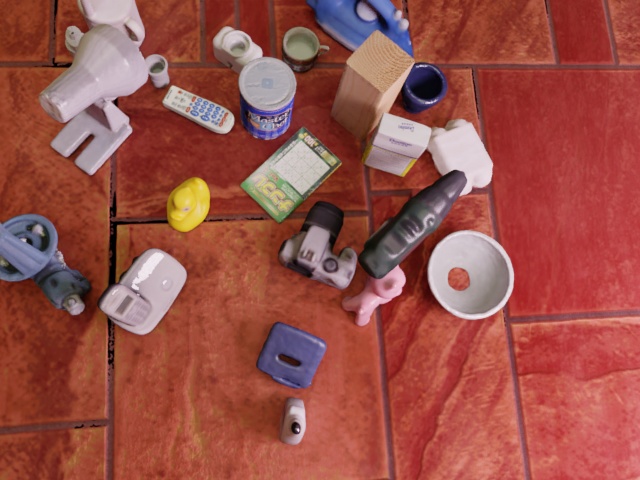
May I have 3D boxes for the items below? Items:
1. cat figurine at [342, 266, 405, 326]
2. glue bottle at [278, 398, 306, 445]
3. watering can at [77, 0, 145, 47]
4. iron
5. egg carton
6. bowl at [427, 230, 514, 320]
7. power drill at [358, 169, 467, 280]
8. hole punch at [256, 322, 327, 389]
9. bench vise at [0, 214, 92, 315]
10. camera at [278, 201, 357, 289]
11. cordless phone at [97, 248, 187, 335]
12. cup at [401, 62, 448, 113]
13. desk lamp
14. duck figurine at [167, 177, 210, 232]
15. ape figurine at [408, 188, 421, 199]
[{"bbox_3d":[0.106,0.092,1.041,0.067,0.117,0.128,44,76,4],"label":"cat figurine"},{"bbox_3d":[-0.044,0.304,0.946,0.037,0.173,0.078,9,77,-5],"label":"glue bottle"},{"bbox_3d":[-0.399,-0.437,1.055,0.173,0.194,0.101,18,76,-3],"label":"watering can"},{"bbox_3d":[0.102,-0.457,1.149,0.258,0.141,0.119,36,76,2],"label":"iron"},{"bbox_3d":[0.276,-0.166,1.144,0.107,0.069,0.150,-24,82,-12],"label":"egg carton"},{"bbox_3d":[0.275,0.070,1.089,0.167,0.074,0.167,2,77,-7],"label":"bowl"},{"bbox_3d":[0.152,-0.018,1.024,0.075,0.208,0.230,43,76,4],"label":"power drill"},{"bbox_3d":[-0.050,0.206,1.010,0.108,0.091,0.101,23,76,-2],"label":"hole punch"},{"bbox_3d":[-0.460,0.025,0.931,0.207,0.219,0.121,29,76,0],"label":"bench vise"},{"bbox_3d":[0.010,0.004,1.057,0.143,0.100,0.137,24,76,-1],"label":"camera"},{"bbox_3d":[-0.301,0.079,0.958,0.094,0.185,0.148,30,76,0],"label":"cordless phone"},{"bbox_3d":[0.186,-0.299,1.149,0.118,0.095,0.092,21,76,-2],"label":"cup"},{"bbox_3d":[-0.395,-0.245,1.002,0.118,0.213,0.203,35,76,2],"label":"desk lamp"},{"bbox_3d":[-0.244,-0.073,1.049,0.077,0.086,0.105,24,76,-1],"label":"duck figurine"},{"bbox_3d":[0.207,-0.072,1.103,0.076,0.092,0.078,-40,85,-13],"label":"ape figurine"}]
